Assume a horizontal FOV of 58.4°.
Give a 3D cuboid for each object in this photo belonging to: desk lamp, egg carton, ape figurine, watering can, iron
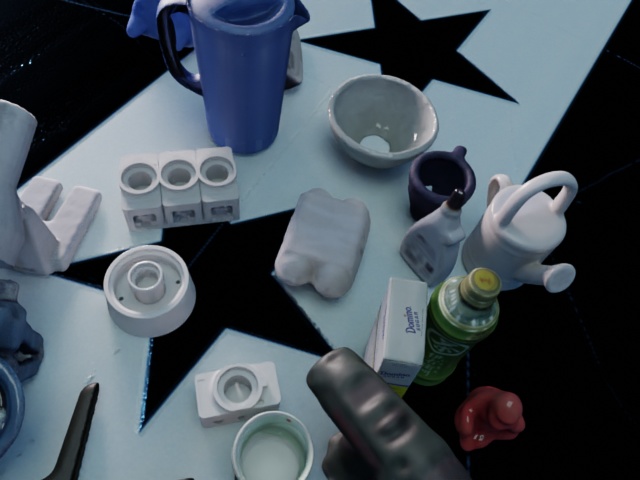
[{"bbox_3d":[-0.356,-0.041,0.647,0.118,0.213,0.203,13,58,0],"label":"desk lamp"},{"bbox_3d":[0.007,0.003,0.756,0.107,0.069,0.150,16,58,2],"label":"egg carton"},{"bbox_3d":[0.199,0.199,0.652,0.077,0.092,0.076,19,58,4],"label":"ape figurine"},{"bbox_3d":[0.264,-0.015,0.730,0.101,0.194,0.172,-30,67,-23],"label":"watering can"},{"bbox_3d":[-0.225,-0.437,0.946,0.118,0.141,0.258,17,58,3],"label":"iron"}]

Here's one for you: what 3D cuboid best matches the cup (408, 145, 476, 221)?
[{"bbox_3d":[0.167,-0.073,0.810,0.091,0.095,0.118,30,60,10],"label":"cup"}]

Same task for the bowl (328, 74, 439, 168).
[{"bbox_3d":[0.089,-0.167,0.867,0.167,0.075,0.167,4,59,-6],"label":"bowl"}]

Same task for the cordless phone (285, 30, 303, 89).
[{"bbox_3d":[-0.067,-0.343,0.887,0.094,0.185,0.147,-2,59,-9],"label":"cordless phone"}]

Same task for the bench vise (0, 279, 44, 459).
[{"bbox_3d":[-0.352,0.124,0.544,0.122,0.220,0.207,-11,61,-14],"label":"bench vise"}]

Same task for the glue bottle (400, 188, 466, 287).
[{"bbox_3d":[0.151,-0.009,0.723,0.037,0.173,0.078,-28,66,-22],"label":"glue bottle"}]

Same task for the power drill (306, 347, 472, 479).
[{"bbox_3d":[0.068,0.219,0.553,0.076,0.208,0.229,-31,68,-23],"label":"power drill"}]
